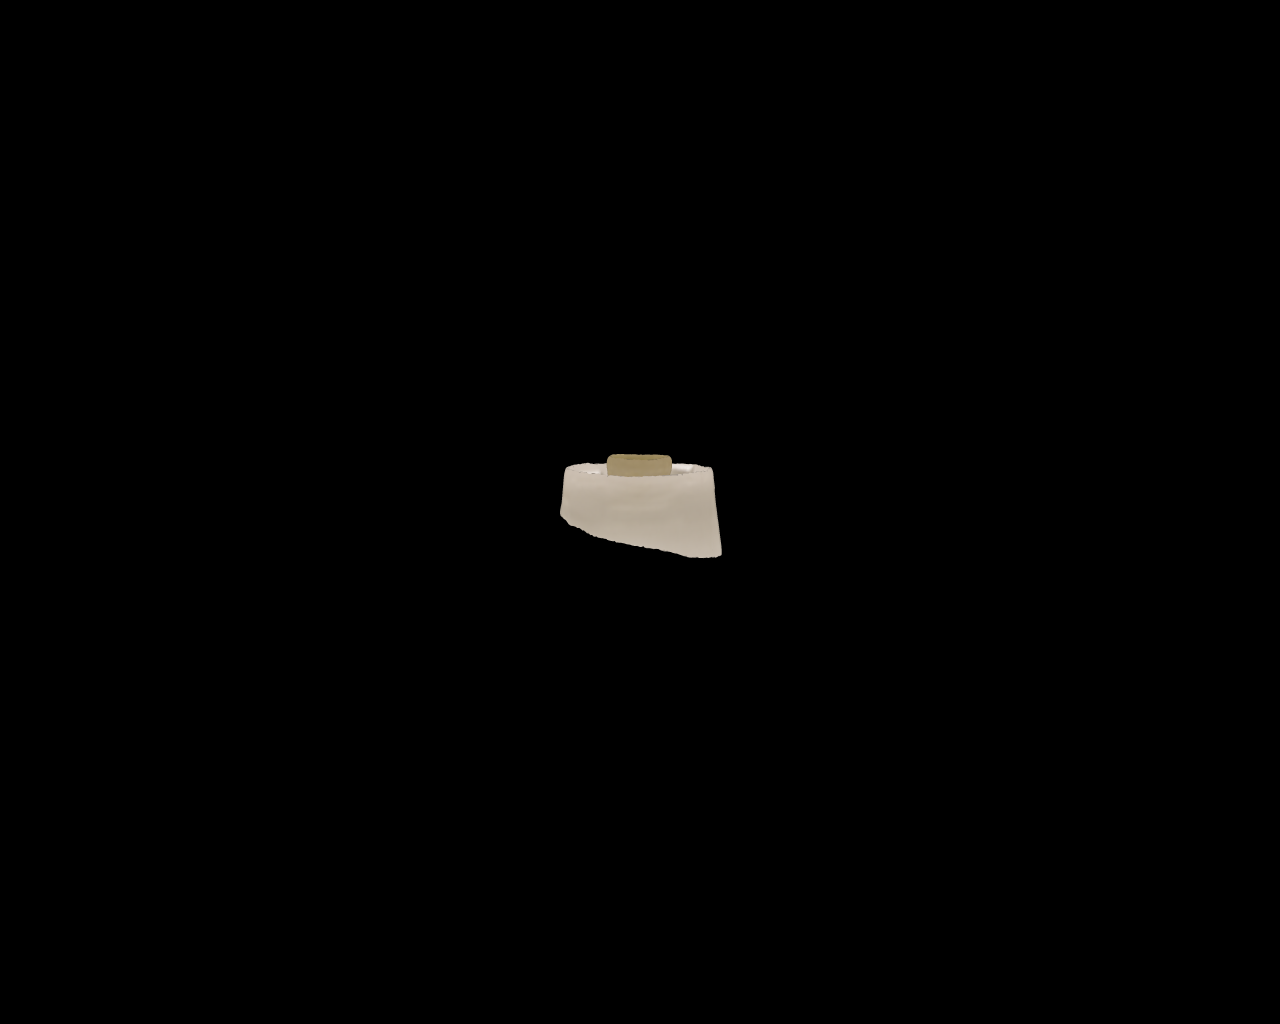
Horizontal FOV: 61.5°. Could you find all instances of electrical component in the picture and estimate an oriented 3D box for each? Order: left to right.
[{"bbox_3d":[0.001,-0.003,0.650,0.099,0.064,0.099,0,7,0],"label":"electrical component"}]
